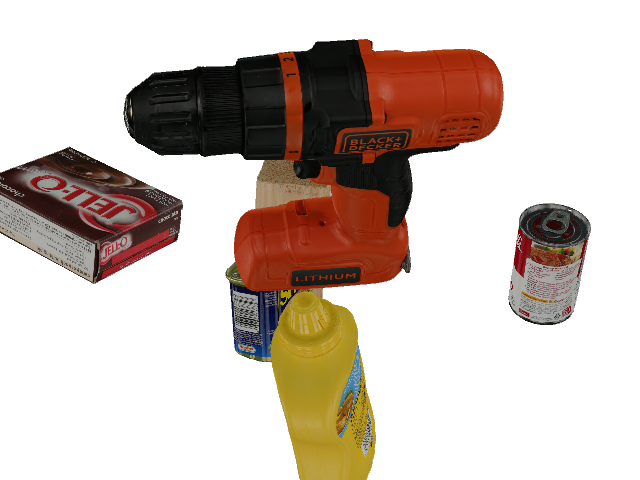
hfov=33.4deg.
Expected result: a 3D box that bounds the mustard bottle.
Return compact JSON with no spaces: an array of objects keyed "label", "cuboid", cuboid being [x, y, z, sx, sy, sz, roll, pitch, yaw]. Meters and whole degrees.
[{"label":"mustard bottle","cuboid":[0.002,0.100,0.742,0.058,0.096,0.191,5,-39,13]}]

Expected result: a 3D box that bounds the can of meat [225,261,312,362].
[{"label":"can of meat","cuboid":[-0.045,0.054,1.006,0.057,0.084,0.102,10,27,21]}]

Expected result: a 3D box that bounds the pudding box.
[{"label":"pudding box","cuboid":[-0.168,-0.020,0.750,0.114,0.039,0.089,23,30,24]}]

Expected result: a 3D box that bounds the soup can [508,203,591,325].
[{"label":"soup can","cuboid":[0.223,0.024,1.047,0.068,0.102,0.068,0,37,0]}]

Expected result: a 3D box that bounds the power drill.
[{"label":"power drill","cuboid":[-0.008,-0.034,0.577,0.184,0.057,0.188,-3,-25,-7]}]

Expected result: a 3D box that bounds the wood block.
[{"label":"wood block","cuboid":[-0.039,0.007,1.384,0.090,0.206,0.090,6,24,3]}]
